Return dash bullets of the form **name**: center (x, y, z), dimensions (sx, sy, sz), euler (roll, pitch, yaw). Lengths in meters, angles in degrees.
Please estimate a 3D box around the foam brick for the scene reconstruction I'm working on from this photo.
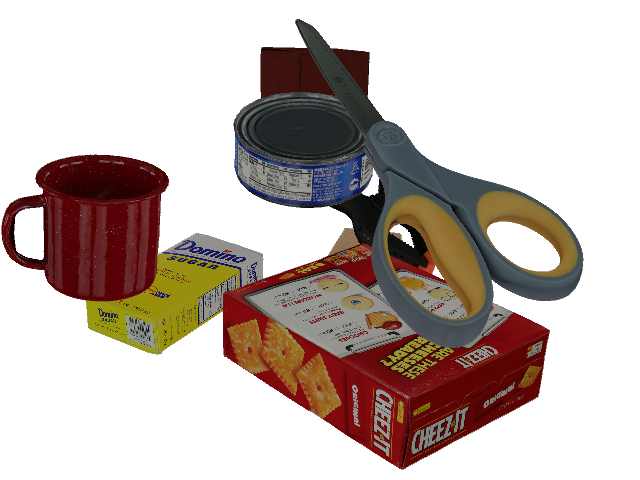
- **foam brick**: center (-0.004, -0.133, 0.885), dimensions (0.078, 0.051, 0.053), euler (-7, 16, -39)

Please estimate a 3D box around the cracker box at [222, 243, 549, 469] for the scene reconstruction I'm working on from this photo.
- **cracker box**: center (0.048, 0.085, 0.865), dimensions (0.163, 0.072, 0.214), euler (-18, 31, -38)

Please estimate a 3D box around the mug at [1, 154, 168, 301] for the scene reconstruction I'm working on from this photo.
- **mug**: center (-0.169, -0.007, 0.766), dimensions (0.117, 0.081, 0.093), euler (-6, 27, -26)

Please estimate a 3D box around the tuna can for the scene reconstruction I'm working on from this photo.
- **tuna can**: center (-0.009, -0.055, 0.642), dimensions (0.086, 0.034, 0.086), euler (2, 34, -2)

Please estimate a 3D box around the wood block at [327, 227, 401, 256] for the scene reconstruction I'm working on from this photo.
- **wood block**: center (0.055, 0.060, 1.529), dimensions (0.091, 0.090, 0.206), euler (6, 21, 11)

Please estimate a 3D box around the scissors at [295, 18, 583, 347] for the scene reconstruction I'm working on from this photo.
- **scissors**: center (0.050, -0.037, 0.472), dimensions (0.096, 0.202, 0.016), euler (-1, -42, -12)

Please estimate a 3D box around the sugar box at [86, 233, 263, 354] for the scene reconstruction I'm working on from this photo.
- **sugar box**: center (-0.145, 0.050, 1.092), dimensions (0.093, 0.048, 0.175), euler (17, 33, 27)

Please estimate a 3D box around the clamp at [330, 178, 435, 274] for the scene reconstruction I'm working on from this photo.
- **clamp**: center (0.056, -0.036, 1.201), dimensions (0.164, 0.210, 0.036), euler (-14, -37, -23)
